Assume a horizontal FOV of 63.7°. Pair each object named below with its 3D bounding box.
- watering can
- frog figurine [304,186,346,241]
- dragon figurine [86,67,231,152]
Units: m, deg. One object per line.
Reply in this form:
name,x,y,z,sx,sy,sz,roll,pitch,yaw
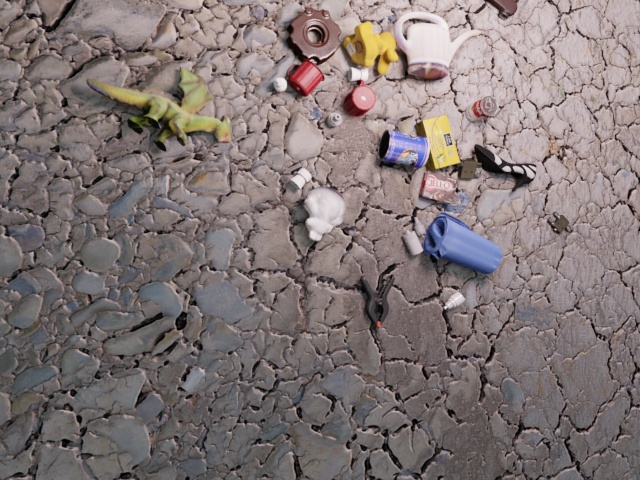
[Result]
watering can,0.402,-0.648,1.738,0.348,0.103,0.225,2,86,-22
frog figurine,0.005,-0.080,1.585,0.136,0.122,0.162,37,66,-30
dragon figurine,-0.438,-0.407,1.513,0.408,0.120,0.247,38,61,-12
